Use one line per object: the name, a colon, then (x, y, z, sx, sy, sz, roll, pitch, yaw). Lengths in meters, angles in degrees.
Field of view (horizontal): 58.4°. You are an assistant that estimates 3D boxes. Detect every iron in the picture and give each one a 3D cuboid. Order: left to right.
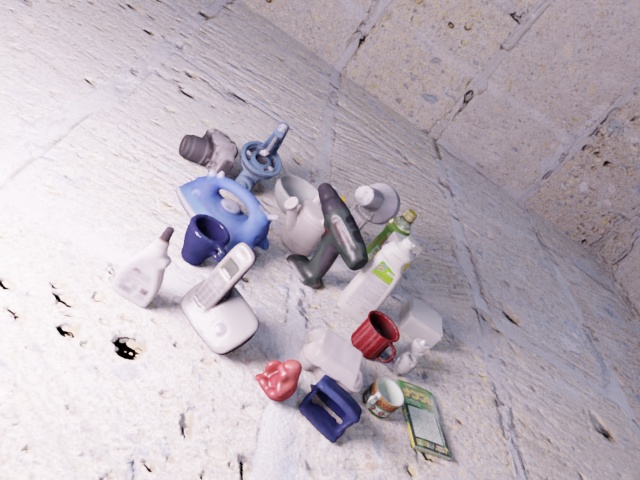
iron: (-0.212, -0.080, 1.320, 0.258, 0.141, 0.119, 43, 27, 6)

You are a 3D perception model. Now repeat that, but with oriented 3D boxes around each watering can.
watering can: (-0.016, -0.058, 1.472, 0.173, 0.194, 0.100, 1, 46, -51)

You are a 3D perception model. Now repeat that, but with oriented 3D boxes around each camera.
camera: (-0.295, -0.244, 1.507, 0.137, 0.100, 0.143, 18, 34, -35)

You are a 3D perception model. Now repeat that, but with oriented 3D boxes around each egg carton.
egg carton: (0.028, 0.254, 1.197, 0.150, 0.069, 0.107, 36, 28, -7)

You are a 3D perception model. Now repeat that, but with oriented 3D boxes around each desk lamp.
desk lamp: (0.111, -0.070, 1.627, 0.117, 0.213, 0.204, 50, 29, 19)

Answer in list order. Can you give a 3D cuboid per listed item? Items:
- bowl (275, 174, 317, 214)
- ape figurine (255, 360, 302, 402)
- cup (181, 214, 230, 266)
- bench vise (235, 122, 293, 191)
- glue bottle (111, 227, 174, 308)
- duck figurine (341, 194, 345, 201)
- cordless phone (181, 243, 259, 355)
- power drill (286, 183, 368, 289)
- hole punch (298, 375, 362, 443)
bowl: (-0.066, -0.106, 1.612, 0.168, 0.074, 0.167, 30, 29, -18)
ape figurine: (-0.067, 0.253, 1.057, 0.076, 0.092, 0.078, 31, 28, -16)
cup: (-0.240, 0.018, 1.191, 0.092, 0.095, 0.117, -2, 48, -52)
bench vise: (-0.151, -0.254, 1.570, 0.122, 0.219, 0.207, 26, 30, -24)
glue bottle: (-0.297, 0.040, 1.002, 0.078, 0.173, 0.037, 35, 28, -9)
duck figurine: (0.044, -0.100, 1.726, 0.104, 0.086, 0.078, 47, 28, 14)
cordless phone: (-0.160, 0.107, 1.057, 0.147, 0.185, 0.094, 48, 29, 17)
power drill: (0.013, 0.005, 1.398, 0.076, 0.208, 0.229, 0, 46, -51)
hole punch: (0.029, 0.308, 1.094, 0.108, 0.091, 0.101, 43, 28, 7)
